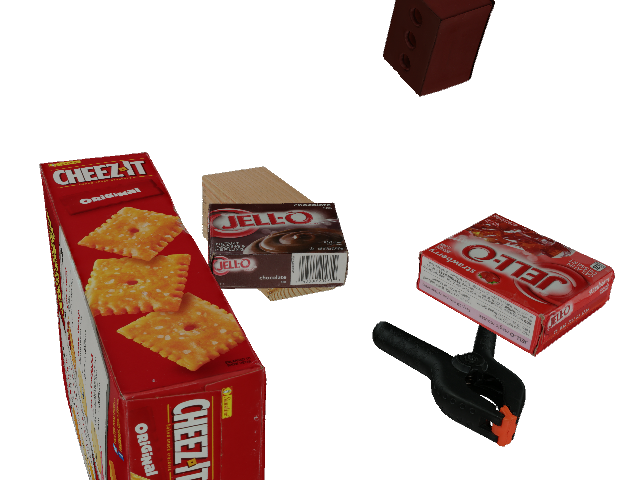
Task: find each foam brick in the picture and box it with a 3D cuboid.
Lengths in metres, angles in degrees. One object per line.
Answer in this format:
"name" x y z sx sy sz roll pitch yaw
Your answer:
"foam brick" 0.087 -0.157 0.797 0.051 0.053 0.078 -24 -32 -25

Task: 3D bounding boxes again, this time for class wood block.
"wood block" -0.065 -0.013 1.304 0.090 0.090 0.206 -10 26 -26

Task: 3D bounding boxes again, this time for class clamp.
"clamp" 0.133 0.112 0.928 0.120 0.039 0.172 -14 35 -22

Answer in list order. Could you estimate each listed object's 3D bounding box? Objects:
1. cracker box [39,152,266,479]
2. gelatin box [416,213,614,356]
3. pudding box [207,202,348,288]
"cracker box" -0.092 0.073 0.564 0.072 0.164 0.214 -9 34 -19
"gelatin box" 0.113 0.022 0.622 0.073 0.030 0.089 -25 41 -38
"pudding box" -0.038 0.003 0.894 0.113 0.039 0.090 1 29 -8
